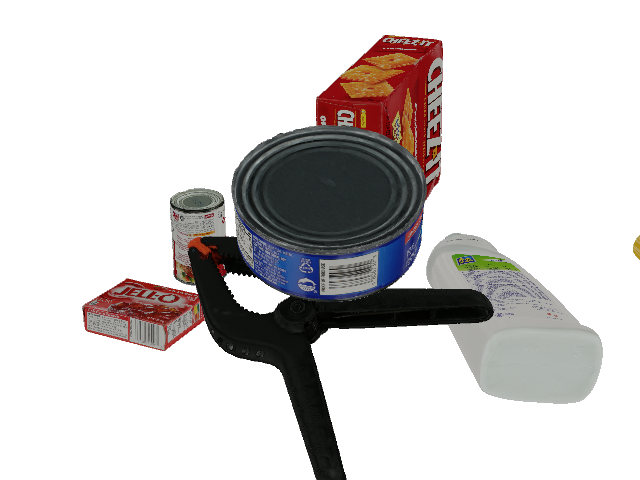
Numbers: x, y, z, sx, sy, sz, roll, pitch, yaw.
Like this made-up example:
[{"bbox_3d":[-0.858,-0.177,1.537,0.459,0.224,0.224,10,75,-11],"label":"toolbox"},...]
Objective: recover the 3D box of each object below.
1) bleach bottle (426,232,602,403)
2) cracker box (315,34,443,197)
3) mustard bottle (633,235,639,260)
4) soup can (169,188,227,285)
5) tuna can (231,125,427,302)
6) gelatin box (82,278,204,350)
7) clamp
[{"bbox_3d":[0.156,0.052,0.944,0.102,0.068,0.251,4,21,-9],"label":"bleach bottle"},{"bbox_3d":[0.062,-0.092,1.038,0.072,0.164,0.213,9,28,19],"label":"cracker box"},{"bbox_3d":[0.262,0.041,0.644,0.096,0.058,0.192,-20,33,-22],"label":"mustard bottle"},{"bbox_3d":[-0.150,-0.005,1.313,0.068,0.102,0.068,0,26,0],"label":"soup can"},{"bbox_3d":[0.004,-0.013,0.478,0.086,0.034,0.086,-1,43,0],"label":"tuna can"},{"bbox_3d":[-0.162,0.066,0.985,0.089,0.030,0.073,11,22,22],"label":"gelatin box"},{"bbox_3d":[-0.002,0.049,0.715,0.210,0.164,0.036,38,-22,30],"label":"clamp"}]
